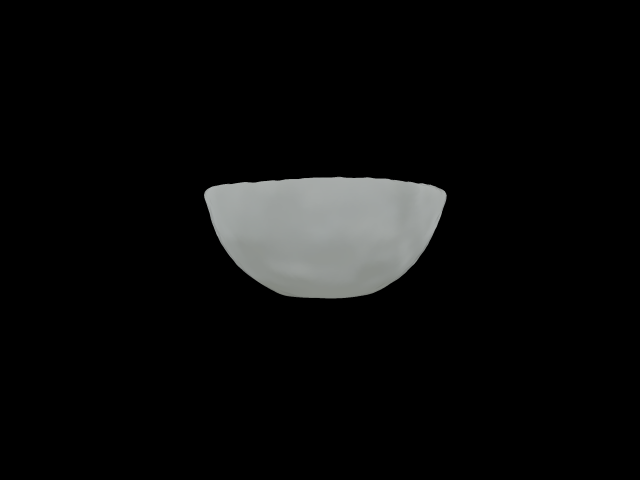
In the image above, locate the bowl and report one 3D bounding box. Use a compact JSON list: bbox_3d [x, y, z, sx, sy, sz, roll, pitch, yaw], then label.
[{"bbox_3d":[0.004,0.001,0.400,0.167,0.075,0.167,0,0,0],"label":"bowl"}]
